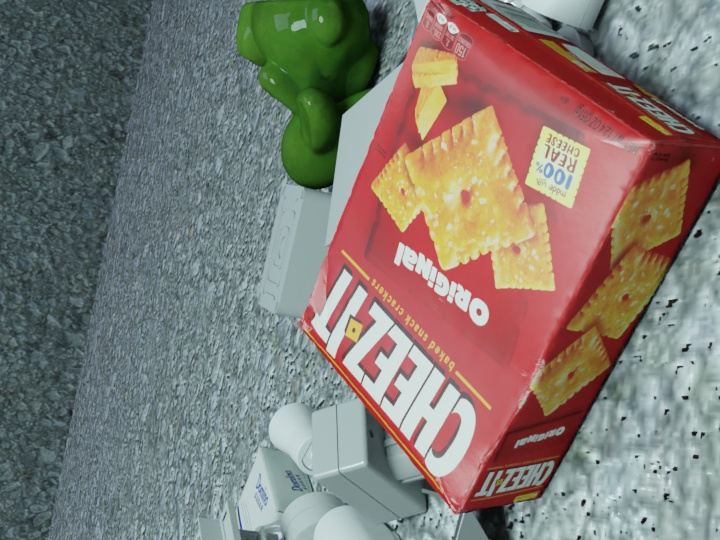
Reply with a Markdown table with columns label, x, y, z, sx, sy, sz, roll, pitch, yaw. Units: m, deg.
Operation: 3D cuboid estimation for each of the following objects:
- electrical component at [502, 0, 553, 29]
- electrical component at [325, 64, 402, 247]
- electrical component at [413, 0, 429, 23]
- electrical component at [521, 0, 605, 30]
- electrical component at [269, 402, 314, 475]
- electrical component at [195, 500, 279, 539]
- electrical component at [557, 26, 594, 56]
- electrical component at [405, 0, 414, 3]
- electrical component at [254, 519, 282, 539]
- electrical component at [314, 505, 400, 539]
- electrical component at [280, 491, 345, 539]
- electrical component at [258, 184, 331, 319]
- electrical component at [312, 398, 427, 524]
| label | x | y | z | sx | sy | sz | roll | pitch | yaw |
| --- | --- | --- | --- | --- | --- | --- | --- | --- | --- |
| electrical component | 0.102 | -0.158 | 0.661 | 0.061 | 0.035 | 0.035 | -112 | 39 | -54 |
| electrical component | 0.043 | -0.079 | 0.737 | 0.186 | 0.060 | 0.105 | 154 | 126 | -66 |
| electrical component | 0.070 | -0.198 | 0.732 | 0.096 | 0.061 | 0.061 | -103 | 32 | -50 |
| electrical component | 0.125 | -0.180 | 0.597 | 0.043 | 0.043 | 0.081 | -115 | 42 | -60 |
| electrical component | -0.044 | 0.139 | 0.875 | 0.065 | 0.044 | 0.044 | 33 | 109 | 64 |
| electrical component | -0.089 | 0.210 | 0.759 | 0.042 | 0.064 | 0.081 | -114 | 42 | -60 |
| electrical component | 0.099 | -0.120 | 0.614 | 0.066 | 0.055 | 0.048 | -117 | 43 | -61 |
| electrical component | 0.035 | -0.240 | 0.862 | 0.045 | 0.055 | 0.045 | -168 | 90 | -70 |
| electrical component | -0.062 | 0.231 | 0.839 | 0.043 | 0.043 | 0.062 | -128 | 23 | -65 |
| electrical component | -0.005 | 0.210 | 0.718 | 0.077 | 0.044 | 0.079 | -141 | 65 | -68 |
| electrical component | -0.039 | 0.239 | 0.782 | 0.073 | 0.052 | 0.138 | -124 | 49 | -63 |
| electrical component | -0.043 | -0.014 | 0.936 | 0.078 | 0.057 | 0.113 | -160 | 83 | -70 |
| electrical component | 0.023 | 0.115 | 0.671 | 0.076 | 0.083 | 0.047 | -20 | 50 | 21 |
